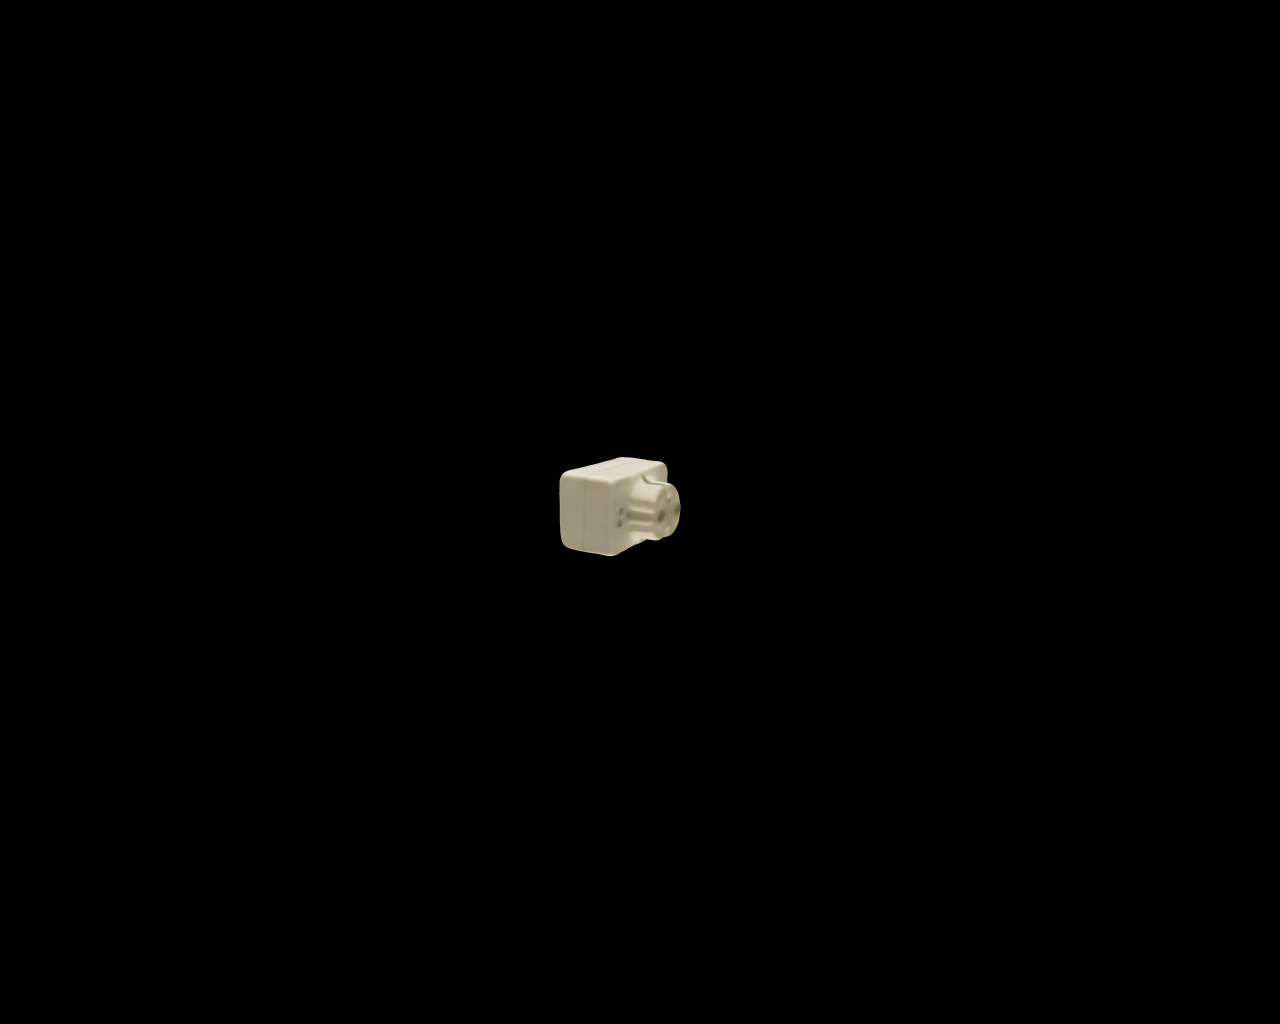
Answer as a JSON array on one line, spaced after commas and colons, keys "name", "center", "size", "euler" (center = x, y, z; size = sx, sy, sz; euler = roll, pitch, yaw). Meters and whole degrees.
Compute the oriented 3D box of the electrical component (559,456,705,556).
[{"name": "electrical component", "center": [0.001, -0.003, 0.650], "size": [0.077, 0.047, 0.066], "euler": [8, 16, 31]}]
